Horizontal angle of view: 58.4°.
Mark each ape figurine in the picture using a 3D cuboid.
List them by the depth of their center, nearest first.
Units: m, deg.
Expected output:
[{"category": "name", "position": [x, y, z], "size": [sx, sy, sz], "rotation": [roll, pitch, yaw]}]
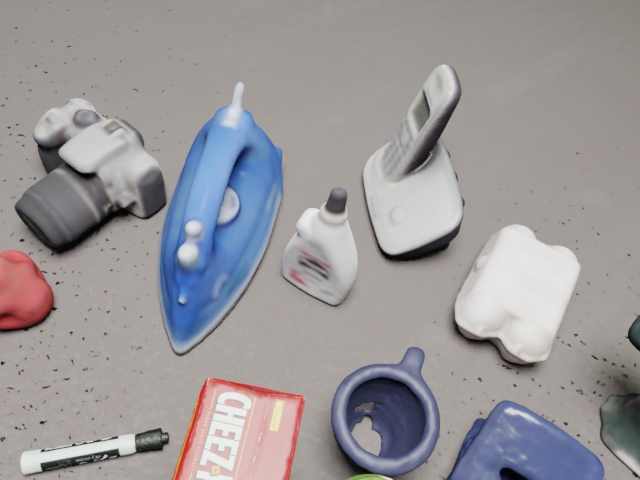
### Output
[{"category": "ape figurine", "position": [-0.295, 0.041, 0.533], "size": [0.076, 0.092, 0.078], "rotation": [28, 59, 9]}]

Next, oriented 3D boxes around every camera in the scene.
[{"category": "camera", "position": [-0.256, -0.069, 0.601], "size": [0.143, 0.101, 0.137], "rotation": [36, 61, 14]}]

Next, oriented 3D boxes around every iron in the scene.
[{"category": "iron", "position": [-0.107, -0.028, 0.574], "size": [0.118, 0.141, 0.258], "rotation": [11, 58, -1]}]

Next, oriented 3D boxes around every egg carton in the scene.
[{"category": "egg carton", "position": [0.211, 0.054, 0.613], "size": [0.107, 0.069, 0.150], "rotation": [29, 59, 10]}]

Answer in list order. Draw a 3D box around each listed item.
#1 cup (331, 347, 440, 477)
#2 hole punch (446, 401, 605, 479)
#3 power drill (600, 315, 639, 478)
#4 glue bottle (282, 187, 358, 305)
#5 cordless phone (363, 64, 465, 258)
[{"category": "cup", "position": [0.056, 0.157, 0.512], "size": [0.091, 0.095, 0.118], "rotation": [27, 59, 9]}, {"category": "hole punch", "position": [0.174, 0.211, 0.499], "size": [0.108, 0.091, 0.101], "rotation": [33, 60, 12]}, {"category": "power drill", "position": [0.348, 0.158, 0.487], "size": [0.076, 0.208, 0.229], "rotation": [-38, 70, -26]}, {"category": "glue bottle", "position": [0.005, 0.002, 0.553], "size": [0.078, 0.173, 0.037], "rotation": [25, 59, 8]}, {"category": "cordless phone", "position": [0.112, -0.079, 0.611], "size": [0.094, 0.185, 0.147], "rotation": [-6, 60, -12]}]
